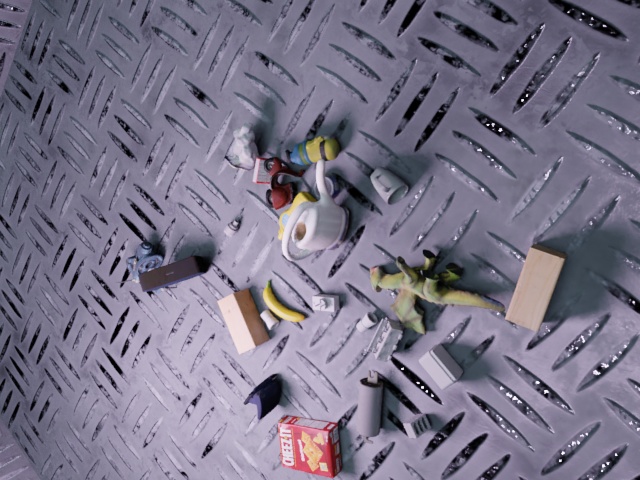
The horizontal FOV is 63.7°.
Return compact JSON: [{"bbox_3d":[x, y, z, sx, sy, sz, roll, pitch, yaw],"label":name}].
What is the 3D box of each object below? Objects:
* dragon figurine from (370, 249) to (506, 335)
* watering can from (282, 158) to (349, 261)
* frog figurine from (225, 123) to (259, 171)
[{"bbox_3d":[0.318,0.176,1.536,0.414,0.124,0.237,33,127,25],"label":"dragon figurine"},{"bbox_3d":[0.005,-0.081,1.606,0.105,0.224,0.343,40,114,39],"label":"watering can"},{"bbox_3d":[-0.254,-0.327,1.787,0.122,0.139,0.158,25,105,-11],"label":"frog figurine"}]
